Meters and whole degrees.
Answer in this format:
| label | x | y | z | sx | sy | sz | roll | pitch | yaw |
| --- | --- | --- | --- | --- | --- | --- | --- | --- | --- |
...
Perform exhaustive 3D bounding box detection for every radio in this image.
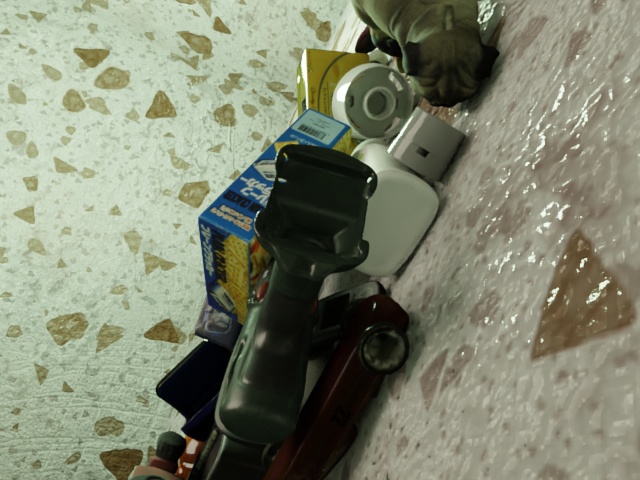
| label | x | y | z | sx | sy | sz | roll | pitch | yaw |
| --- | --- | --- | --- | --- | --- | --- | --- | --- | --- |
| radio | -0.118 | 0.295 | 0.643 | 0.229 | 0.073 | 0.131 | -61 | 12 | 22 |

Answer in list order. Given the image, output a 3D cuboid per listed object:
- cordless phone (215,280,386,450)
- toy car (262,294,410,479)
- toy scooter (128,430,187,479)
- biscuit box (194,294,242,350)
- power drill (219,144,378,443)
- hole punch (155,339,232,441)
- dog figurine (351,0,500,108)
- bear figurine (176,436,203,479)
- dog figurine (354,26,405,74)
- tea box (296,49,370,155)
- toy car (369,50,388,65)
| label | x | y | z | sx | sy | sz | roll | pitch | yaw |
| --- | --- | --- | --- | --- | --- | --- | --- | --- | --- |
| cordless phone | -0.008 | 0.120 | 0.515 | 0.184 | 0.088 | 0.147 | -31 | 32 | 40 |
| toy car | 0.011 | 0.135 | 0.423 | 0.202 | 0.053 | 0.089 | -62 | 13 | 1 |
| toy scooter | -0.207 | 0.322 | 0.632 | 0.184 | 0.075 | 0.135 | -128 | 62 | -82 |
| biscuit box | -0.100 | 0.118 | 0.736 | 0.202 | 0.059 | 0.063 | 48 | -120 | -71 |
| power drill | -0.023 | 0.025 | 0.433 | 0.207 | 0.086 | 0.232 | 117 | 169 | -46 |
| hole punch | -0.140 | 0.213 | 0.729 | 0.142 | 0.115 | 0.092 | -47 | 46 | -14 |
| dog figurine | 0.086 | -0.218 | 0.521 | 0.191 | 0.172 | 0.121 | -68 | -2 | -51 |
| bear figurine | -0.158 | 0.276 | 0.841 | 0.120 | 0.132 | 0.195 | -14 | 79 | 34 |
| dog figurine | 0.129 | -0.352 | 0.748 | 0.192 | 0.108 | 0.219 | -85 | 19 | -57 |
| tea box | 0.021 | -0.175 | 0.761 | 0.068 | 0.098 | 0.169 | 146 | 121 | -72 |
| toy car | 0.044 | -0.262 | 0.975 | 0.202 | 0.056 | 0.073 | -45 | 10 | -3 |
